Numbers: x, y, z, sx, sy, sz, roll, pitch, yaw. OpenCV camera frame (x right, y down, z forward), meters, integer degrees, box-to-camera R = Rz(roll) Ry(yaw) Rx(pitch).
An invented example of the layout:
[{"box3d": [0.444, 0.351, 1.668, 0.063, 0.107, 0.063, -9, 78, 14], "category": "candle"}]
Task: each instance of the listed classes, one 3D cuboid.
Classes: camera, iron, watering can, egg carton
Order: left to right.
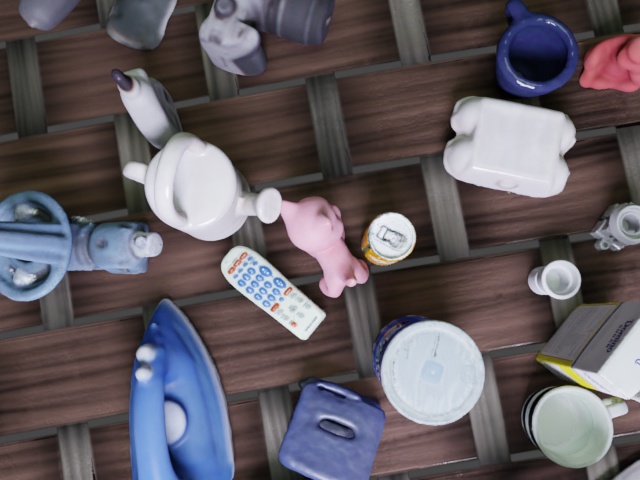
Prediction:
[{"box3d": [-0.173, 0.194, 0.631, 0.118, 0.141, 0.258, -10, 85, 0], "category": "iron"}, {"box3d": [-0.130, -0.058, 0.626, 0.173, 0.194, 0.101, -7, 85, 0], "category": "watering can"}, {"box3d": [-0.060, -0.275, 0.691, 0.136, 0.101, 0.143, 19, 86, 3], "category": "camera"}, {"box3d": [0.226, -0.111, 0.688, 0.150, 0.069, 0.107, 10, 85, 2], "category": "egg carton"}]

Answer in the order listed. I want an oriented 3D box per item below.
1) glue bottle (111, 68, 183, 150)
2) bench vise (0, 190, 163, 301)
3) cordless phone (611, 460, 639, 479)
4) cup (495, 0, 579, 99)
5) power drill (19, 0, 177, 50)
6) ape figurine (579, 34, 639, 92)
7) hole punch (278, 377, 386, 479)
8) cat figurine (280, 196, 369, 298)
[{"box3d": [-0.198, -0.157, 0.646, 0.037, 0.173, 0.078, -17, 85, 0], "category": "glue bottle"}, {"box3d": [-0.287, -0.008, 0.611, 0.207, 0.220, 0.121, -19, 85, -1], "category": "bench vise"}, {"box3d": [0.387, 0.299, 0.592, 0.147, 0.185, 0.094, -35, 85, -2], "category": "cordless phone"}, {"box3d": [0.240, -0.219, 0.685, 0.091, 0.095, 0.118, -23, 85, -1], "category": "cup"}, {"box3d": [-0.233, -0.302, 0.642, 0.075, 0.208, 0.230, 18, 86, 3], "category": "power drill"}, {"box3d": [0.366, -0.217, 0.684, 0.076, 0.092, 0.078, -43, 86, -3], "category": "ape figurine"}, {"box3d": [0.013, 0.217, 0.652, 0.108, 0.091, 0.101, 20, 86, 3], "category": "hole punch"}, {"box3d": [0.006, 0.002, 0.657, 0.067, 0.118, 0.128, -31, 85, -2], "category": "cat figurine"}]
